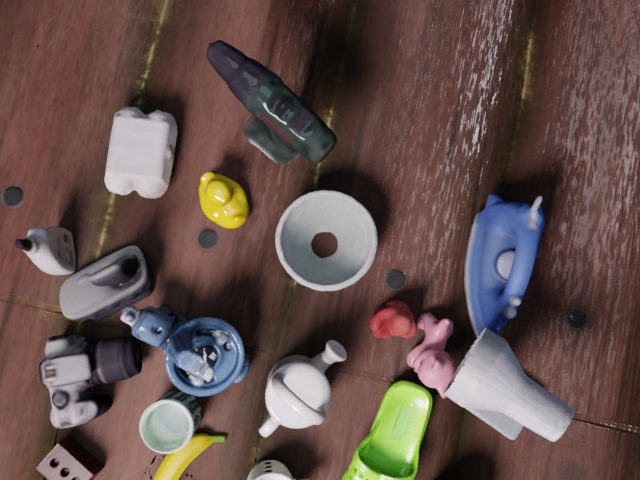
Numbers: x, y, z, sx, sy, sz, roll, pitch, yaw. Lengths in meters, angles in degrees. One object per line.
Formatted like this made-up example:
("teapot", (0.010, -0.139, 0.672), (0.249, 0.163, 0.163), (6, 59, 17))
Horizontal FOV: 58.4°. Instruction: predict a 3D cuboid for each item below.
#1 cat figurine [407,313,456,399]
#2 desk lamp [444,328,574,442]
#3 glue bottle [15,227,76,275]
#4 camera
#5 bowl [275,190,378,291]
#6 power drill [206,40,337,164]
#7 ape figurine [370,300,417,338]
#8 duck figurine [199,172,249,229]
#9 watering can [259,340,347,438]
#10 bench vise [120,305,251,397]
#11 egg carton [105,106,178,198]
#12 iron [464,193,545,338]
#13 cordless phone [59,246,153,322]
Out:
("cat figurine", (0.190, 0.186, 0.934), (0.067, 0.117, 0.128), (15, 83, -2))
("desk lamp", (0.282, 0.232, 0.888), (0.203, 0.213, 0.118), (35, 83, 0))
("glue bottle", (-0.424, 0.012, 0.879), (0.037, 0.173, 0.078), (-7, 84, -4))
("camera", (-0.354, 0.212, 0.900), (0.137, 0.100, 0.143), (-10, 85, -5))
("bowl", (0.009, 0.003, 0.962), (0.167, 0.074, 0.167), (0, 84, -4))
("power drill", (-0.078, -0.199, 0.909), (0.229, 0.208, 0.076), (38, 83, 1))
("ape figurine", (0.127, 0.137, 0.948), (0.078, 0.092, 0.076), (31, 83, 0))
("duck figurine", (-0.162, -0.069, 0.951), (0.077, 0.086, 0.104), (-36, 87, -7))
("watering can", (-0.030, 0.228, 0.875), (0.101, 0.194, 0.173), (20, 83, -2))
("bench vise", (-0.210, 0.169, 0.855), (0.207, 0.219, 0.121), (11, 83, -3))
("egg carton", (-0.297, -0.146, 0.957), (0.107, 0.069, 0.150), (6, 84, -4))
("iron", (0.314, 0.049, 0.946), (0.118, 0.141, 0.258), (12, 83, -3))
("cordless phone", (-0.340, 0.066, 0.874), (0.147, 0.185, 0.094), (-31, 87, -7))
